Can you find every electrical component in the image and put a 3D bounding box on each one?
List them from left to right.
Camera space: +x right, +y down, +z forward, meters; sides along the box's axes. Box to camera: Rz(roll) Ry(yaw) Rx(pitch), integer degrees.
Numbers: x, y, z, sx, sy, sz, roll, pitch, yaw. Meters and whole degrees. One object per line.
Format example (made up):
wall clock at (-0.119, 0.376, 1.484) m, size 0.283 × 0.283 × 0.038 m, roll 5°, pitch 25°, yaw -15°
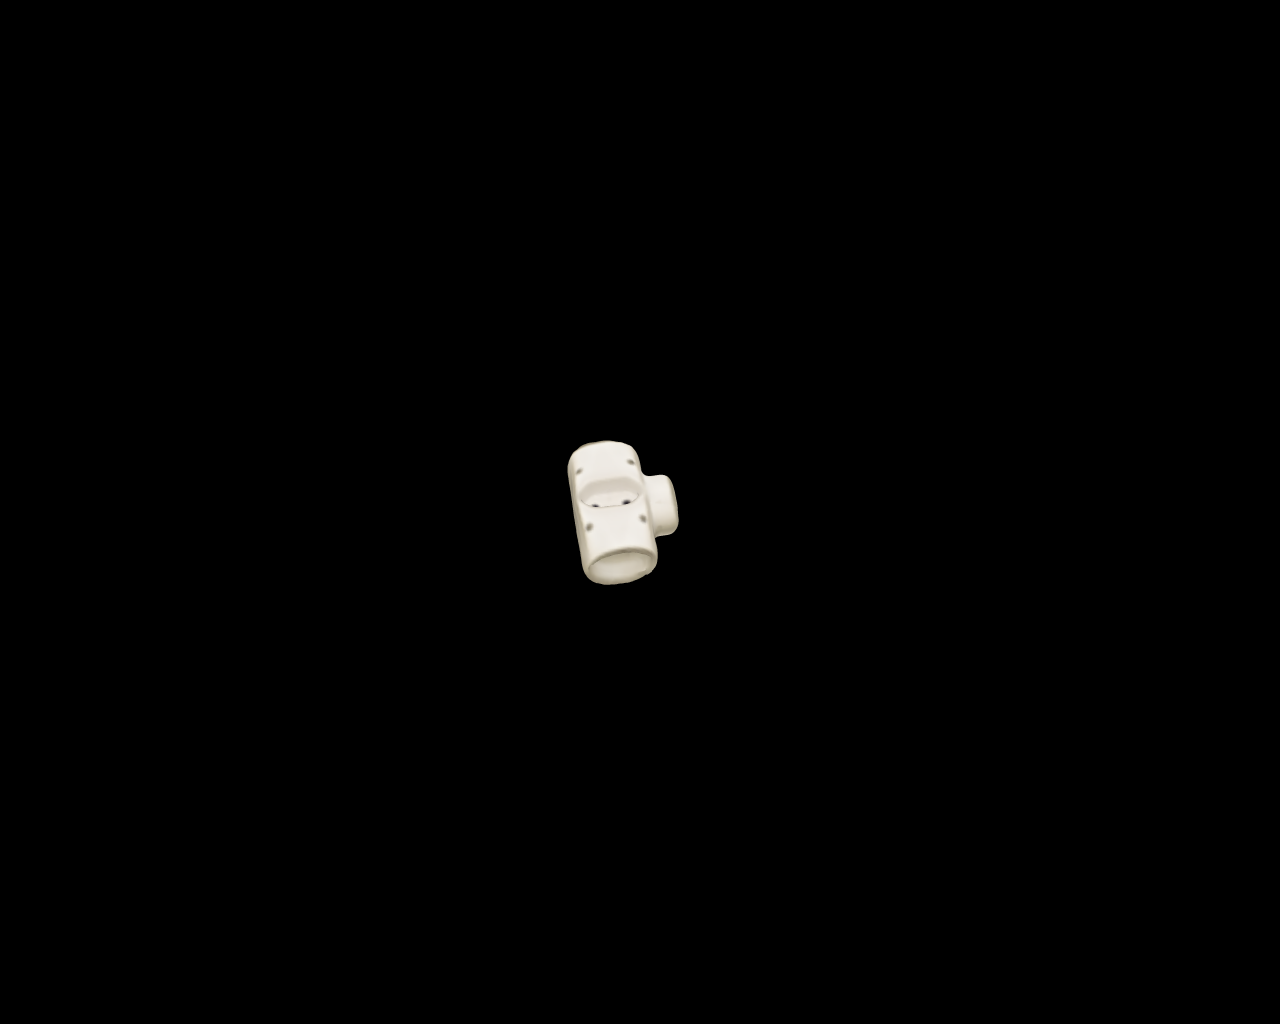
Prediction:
electrical component at (0.001, -0.003, 0.650) m, size 0.079 × 0.077 × 0.043 m, roll -7°, pitch -32°, yaw -5°
